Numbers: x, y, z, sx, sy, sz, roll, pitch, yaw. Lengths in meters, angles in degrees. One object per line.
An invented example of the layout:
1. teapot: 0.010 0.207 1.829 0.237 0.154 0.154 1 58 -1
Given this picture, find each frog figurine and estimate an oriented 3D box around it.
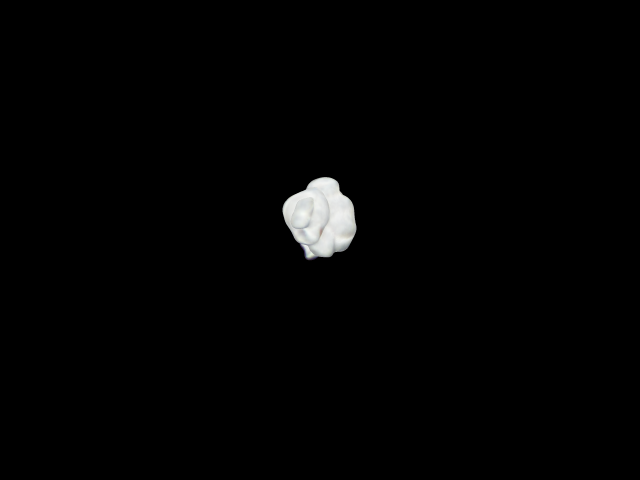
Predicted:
1. frog figurine: 0.003 -0.043 0.850 0.123 0.139 0.157 10 -18 3
